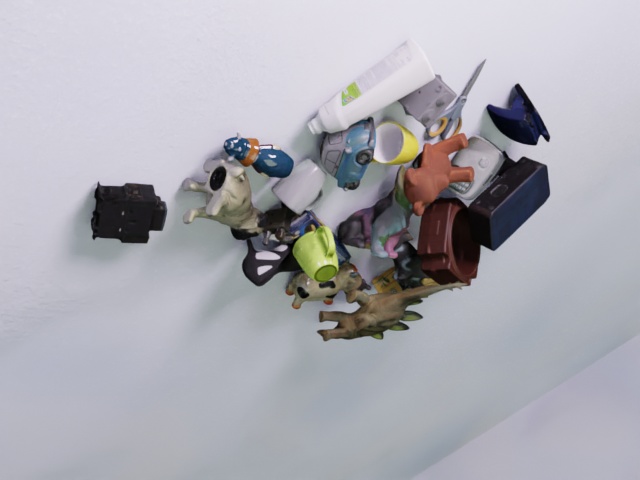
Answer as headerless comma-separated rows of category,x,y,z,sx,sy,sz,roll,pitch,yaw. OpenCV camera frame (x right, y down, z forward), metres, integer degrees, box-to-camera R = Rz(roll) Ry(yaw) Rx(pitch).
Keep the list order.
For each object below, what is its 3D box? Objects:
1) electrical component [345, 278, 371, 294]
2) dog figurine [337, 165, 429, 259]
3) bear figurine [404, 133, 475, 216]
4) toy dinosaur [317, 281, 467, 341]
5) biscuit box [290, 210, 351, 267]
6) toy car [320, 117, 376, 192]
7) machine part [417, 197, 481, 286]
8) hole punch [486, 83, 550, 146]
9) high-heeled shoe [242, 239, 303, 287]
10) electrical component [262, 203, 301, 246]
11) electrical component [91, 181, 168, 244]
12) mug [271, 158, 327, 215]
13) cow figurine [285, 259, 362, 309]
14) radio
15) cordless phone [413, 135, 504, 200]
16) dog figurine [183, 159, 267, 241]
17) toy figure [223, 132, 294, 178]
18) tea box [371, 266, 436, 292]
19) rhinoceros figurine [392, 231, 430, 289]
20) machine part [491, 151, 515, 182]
electrical component,0.101,0.132,1.504,0.063,0.021,0.094,-41,136,15
dog figurine,0.153,-0.072,1.269,0.108,0.192,0.219,15,96,-58
bear figurine,0.252,-0.140,1.147,0.132,0.196,0.120,-10,112,23
toy dinosaur,0.153,0.185,1.381,0.198,0.105,0.471,9,154,-37
biscuit box,-0.003,-0.004,1.283,0.063,0.059,0.202,-37,138,10
toy car,0.052,-0.183,1.111,0.103,0.109,0.161,15,139,-10
machine part,0.334,0.007,1.364,0.087,0.201,0.201,-5,154,37
hole punch,0.449,-0.271,1.216,0.092,0.116,0.142,-31,139,17
high-heeled shoe,-0.075,0.065,1.250,0.248,0.145,0.086,14,125,-35
electrical component,-0.085,-0.035,1.186,0.078,0.102,0.045,-16,144,28
electrical component,-0.369,-0.052,1.043,0.134,0.058,0.114,1,134,-28
mug,-0.030,-0.112,1.144,0.107,0.081,0.109,-48,130,9
cow figurine,0.019,0.108,1.395,0.195,0.085,0.127,-4,140,-24
radio,0.468,-0.093,1.327,0.229,0.073,0.131,-41,134,-16
cordless phone,0.321,-0.189,1.264,0.184,0.089,0.146,21,122,-19
dog figurine,-0.156,-0.075,1.078,0.172,0.121,0.190,-14,157,41
toy figure,-0.125,-0.164,1.057,0.154,0.064,0.058,18,163,-34
tea box,0.244,0.117,1.509,0.170,0.098,0.068,-34,139,5
rhinoceros figurine,0.233,0.063,1.402,0.112,0.073,0.190,-33,101,5
machine part,0.473,-0.181,1.374,0.139,0.039,0.084,10,118,-33
